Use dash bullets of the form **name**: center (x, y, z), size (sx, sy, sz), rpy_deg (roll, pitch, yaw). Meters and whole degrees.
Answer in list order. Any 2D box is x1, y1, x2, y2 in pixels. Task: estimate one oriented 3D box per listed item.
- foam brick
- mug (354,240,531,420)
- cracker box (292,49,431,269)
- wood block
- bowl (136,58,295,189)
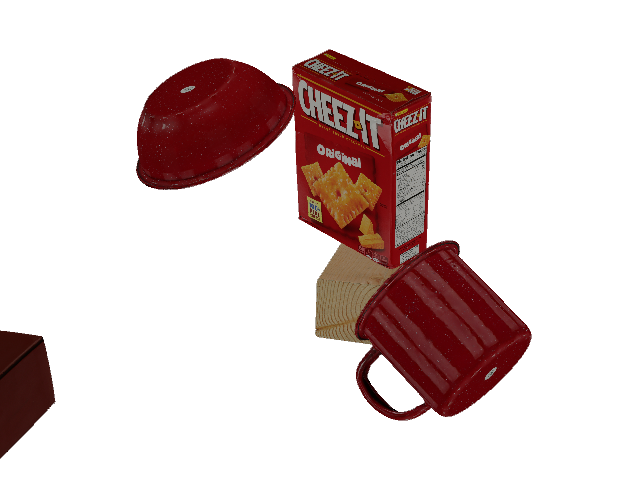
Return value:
- **foam brick**: center (-0.215, 0.099, 0.680), size (0.053, 0.051, 0.078), rpy_deg (6, 29, 22)
- **mug**: center (0.075, 0.069, 0.703), size (0.081, 0.117, 0.093), rpy_deg (47, 6, 22)
- **cracker box**: center (0.045, -0.093, 1.244), size (0.072, 0.214, 0.164), rpy_deg (-30, 44, -33)
- **wood block**: center (0.061, 0.062, 1.534), size (0.091, 0.090, 0.206), rpy_deg (7, 21, 12)
- **bowl**: center (-0.106, -0.116, 0.962), size (0.162, 0.055, 0.162), rpy_deg (-20, 33, 13)
